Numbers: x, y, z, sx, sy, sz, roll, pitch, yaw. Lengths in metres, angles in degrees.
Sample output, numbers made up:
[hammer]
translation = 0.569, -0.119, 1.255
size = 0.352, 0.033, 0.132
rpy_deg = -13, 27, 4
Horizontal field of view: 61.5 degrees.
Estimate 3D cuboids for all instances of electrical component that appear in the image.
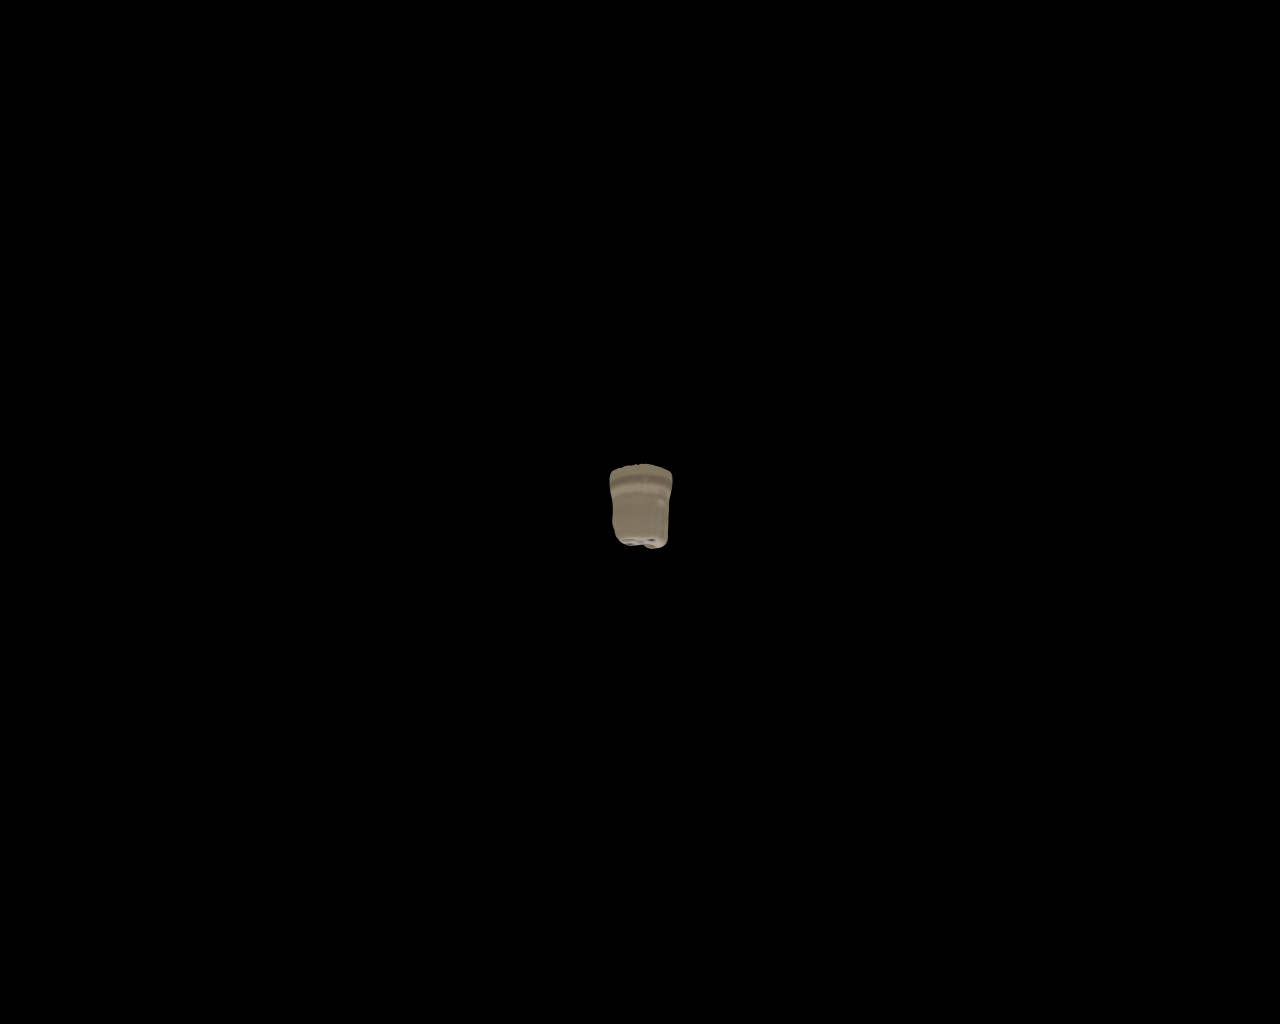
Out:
[electrical component]
translation = 0.001, -0.003, 0.650
size = 0.040, 0.046, 0.040
rpy_deg = 0, -17, 0
